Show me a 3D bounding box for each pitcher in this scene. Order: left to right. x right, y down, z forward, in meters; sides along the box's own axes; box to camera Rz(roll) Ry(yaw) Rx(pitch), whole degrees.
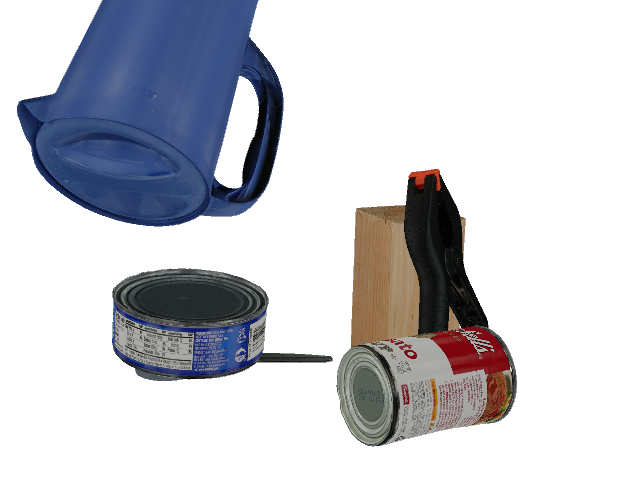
[{"bbox_3d":[-0.110,-0.137,0.821,0.145,0.242,0.149,0,-33,23],"label":"pitcher"}]

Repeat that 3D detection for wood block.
[{"bbox_3d":[0.092,0.071,1.157,0.090,0.206,0.091,-4,14,-25],"label":"wood block"}]

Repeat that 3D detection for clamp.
[{"bbox_3d":[0.101,0.027,0.925,0.039,0.171,0.120,-12,14,26],"label":"clamp"}]

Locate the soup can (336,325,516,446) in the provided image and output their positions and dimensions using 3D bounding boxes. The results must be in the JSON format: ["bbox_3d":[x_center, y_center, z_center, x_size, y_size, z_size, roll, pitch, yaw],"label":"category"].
[{"bbox_3d":[0.070,0.096,0.713,0.102,0.068,0.069,-5,3,-32],"label":"soup can"}]

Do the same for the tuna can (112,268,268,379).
[{"bbox_3d":[-0.072,0.045,0.592,0.086,0.034,0.086,5,17,-2],"label":"tuna can"}]

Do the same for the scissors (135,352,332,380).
[{"bbox_3d":[-0.095,0.122,1.056,0.202,0.016,0.096,6,17,9],"label":"scissors"}]
